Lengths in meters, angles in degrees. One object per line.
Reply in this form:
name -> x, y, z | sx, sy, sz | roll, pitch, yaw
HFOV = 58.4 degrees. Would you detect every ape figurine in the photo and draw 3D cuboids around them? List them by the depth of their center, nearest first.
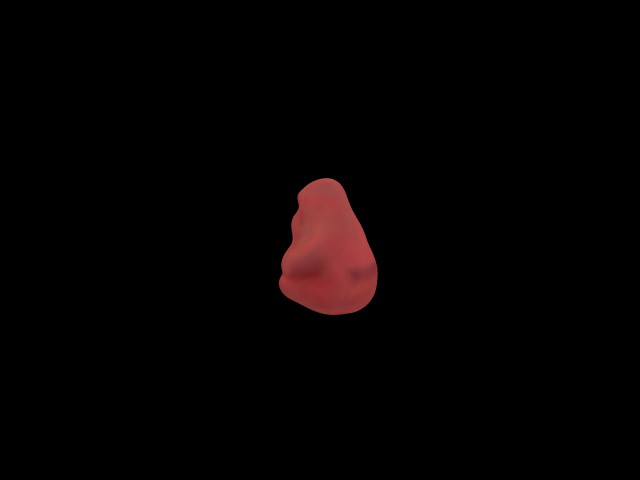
ape figurine -> 0.004, 0.001, 0.400 | 0.078, 0.092, 0.075 | -17, 26, -41
